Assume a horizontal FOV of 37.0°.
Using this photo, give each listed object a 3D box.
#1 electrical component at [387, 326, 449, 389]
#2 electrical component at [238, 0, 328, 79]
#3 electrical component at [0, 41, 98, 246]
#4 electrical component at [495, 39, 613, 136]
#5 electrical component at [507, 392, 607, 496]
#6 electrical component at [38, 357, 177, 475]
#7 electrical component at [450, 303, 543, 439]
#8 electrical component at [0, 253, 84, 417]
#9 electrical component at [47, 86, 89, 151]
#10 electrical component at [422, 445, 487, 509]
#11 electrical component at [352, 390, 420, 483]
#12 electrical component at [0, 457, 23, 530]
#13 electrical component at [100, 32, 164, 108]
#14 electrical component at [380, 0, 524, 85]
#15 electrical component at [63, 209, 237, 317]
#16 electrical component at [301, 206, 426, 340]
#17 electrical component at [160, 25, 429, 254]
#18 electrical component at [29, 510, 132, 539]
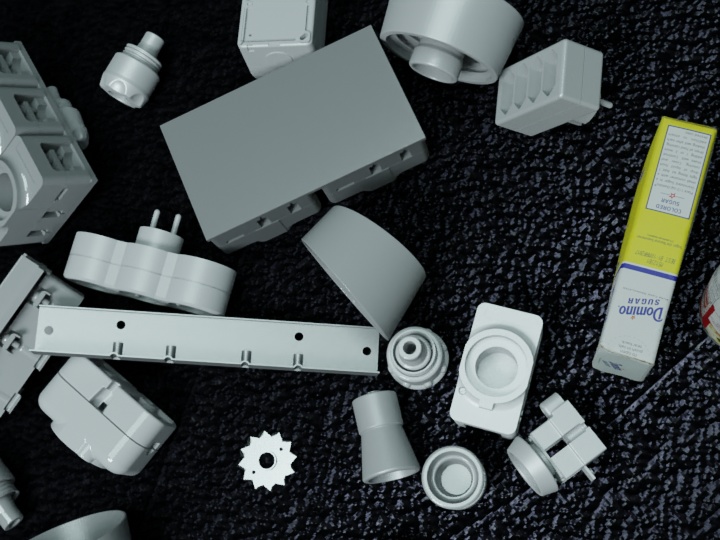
[{"bbox_3d":[0.041,0.063,0.811,0.048,0.062,0.048,-2,77,9],"label":"electrical component"},{"bbox_3d":[-0.062,-0.212,0.898,0.062,0.061,0.096,0,69,9],"label":"electrical component"},{"bbox_3d":[-0.295,-0.105,0.888,0.089,0.062,0.150,-43,71,33],"label":"electrical component"},{"bbox_3d":[0.161,-0.135,0.838,0.076,0.083,0.047,13,76,-27],"label":"electrical component"},{"bbox_3d":[0.142,0.132,0.787,0.055,0.048,0.066,-35,73,-8],"label":"electrical component"},{"bbox_3d":[-0.201,0.115,0.844,0.095,0.053,0.059,38,85,16],"label":"electrical component"},{"bbox_3d":[0.102,0.075,0.801,0.050,0.055,0.089,14,79,12],"label":"electrical component"},{"bbox_3d":[-0.279,0.055,0.863,0.063,0.079,0.121,35,84,-14],"label":"electrical component"},{"bbox_3d":[-0.256,-0.129,0.921,0.035,0.035,0.061,-25,72,3],"label":"electrical component"},{"bbox_3d":[0.070,0.153,0.789,0.045,0.055,0.045,-2,76,9],"label":"electrical component"},{"bbox_3d":[0.017,0.124,0.813,0.044,0.044,0.065,-15,70,6],"label":"electrical component"},{"bbox_3d":[-0.291,0.177,0.850,0.043,0.043,0.062,-43,75,-2],"label":"electrical component"},{"bbox_3d":[-0.190,-0.172,0.916,0.043,0.043,0.062,26,81,14],"label":"electrical component"},{"bbox_3d":[0.068,-0.182,0.845,0.108,0.108,0.060,20,87,13],"label":"electrical component"},{"bbox_3d":[-0.165,-0.012,0.869,0.138,0.052,0.073,13,79,12],"label":"electrical component"},{"bbox_3d":[0.000,0.000,0.816,0.099,0.099,0.064,34,78,15],"label":"electrical component"},{"bbox_3d":[-0.050,-0.101,0.866,0.186,0.060,0.105,-25,74,3],"label":"electrical component"},{"bbox_3d":[-0.216,0.219,0.802,0.099,0.099,0.064,-21,81,4],"label":"electrical component"}]
